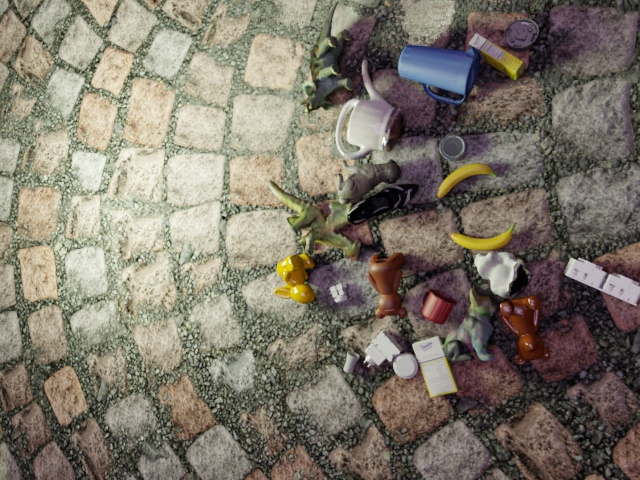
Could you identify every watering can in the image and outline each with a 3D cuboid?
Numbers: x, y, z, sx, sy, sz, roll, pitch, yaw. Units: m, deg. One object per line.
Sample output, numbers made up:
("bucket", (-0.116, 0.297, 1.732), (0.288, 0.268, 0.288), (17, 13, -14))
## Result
("watering can", (0.179, -0.431, 1.743), (0.225, 0.103, 0.347), (18, 91, 21))

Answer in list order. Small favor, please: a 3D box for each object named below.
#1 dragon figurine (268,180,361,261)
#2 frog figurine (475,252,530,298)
("dragon figurine", (0.006, -0.091, 1.812), (0.243, 0.121, 0.413), (-30, 79, 0))
("frog figurine", (0.556, 0.102, 1.591), (0.160, 0.123, 0.136), (18, 107, 56))
